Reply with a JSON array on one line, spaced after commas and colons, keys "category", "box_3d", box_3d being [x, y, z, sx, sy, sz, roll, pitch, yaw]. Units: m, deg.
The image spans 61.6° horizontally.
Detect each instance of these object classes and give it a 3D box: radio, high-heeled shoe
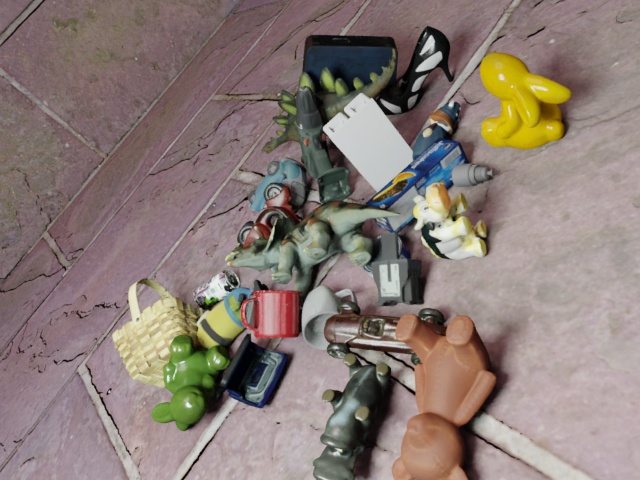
[{"category": "radio", "box_3d": [0.071, -0.420, 1.301, 0.230, 0.131, 0.073, -1, 44, -5]}, {"category": "high-heeled shoe", "box_3d": [0.184, -0.374, 1.212, 0.249, 0.145, 0.086, -18, 43, 33]}]

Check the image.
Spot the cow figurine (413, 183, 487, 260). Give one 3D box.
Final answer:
[{"category": "cow figurine", "box_3d": [0.188, -0.027, 0.837, 0.098, 0.167, 0.068, -16, 49, 35]}]

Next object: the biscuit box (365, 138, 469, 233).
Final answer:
[{"category": "biscuit box", "box_3d": [0.181, -0.102, 0.987, 0.203, 0.059, 0.063, -41, 32, -12]}]

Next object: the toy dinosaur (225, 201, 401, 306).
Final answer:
[{"category": "toy dinosaur", "box_3d": [-0.002, -0.008, 1.036, 0.405, 0.131, 0.192, -29, 42, 31]}]

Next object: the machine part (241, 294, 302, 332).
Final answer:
[{"category": "machine part", "box_3d": [-0.088, 0.145, 1.034, 0.139, 0.039, 0.084, 9, 74, 31]}]

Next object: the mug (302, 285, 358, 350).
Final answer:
[{"category": "mug", "box_3d": [0.015, 0.122, 0.950, 0.109, 0.080, 0.107, -42, 25, 15]}]

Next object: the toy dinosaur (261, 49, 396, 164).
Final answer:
[{"category": "toy dinosaur", "box_3d": [0.016, -0.303, 1.275, 0.472, 0.198, 0.105, -18, 47, 38]}]

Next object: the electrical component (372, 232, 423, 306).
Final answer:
[{"category": "electrical component", "box_3d": [0.125, 0.050, 0.885, 0.075, 0.047, 0.119, -12, 78, 39]}]

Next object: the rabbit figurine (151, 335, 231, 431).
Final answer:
[{"category": "rabbit figurine", "box_3d": [-0.257, 0.286, 1.019, 0.159, 0.121, 0.170, -56, 19, 14]}]

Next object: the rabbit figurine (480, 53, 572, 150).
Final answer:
[{"category": "rabbit figurine", "box_3d": [0.327, -0.231, 0.894, 0.122, 0.173, 0.162, -39, 30, 5]}]

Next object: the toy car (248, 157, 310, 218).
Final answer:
[{"category": "toy car", "box_3d": [-0.091, -0.109, 1.279, 0.161, 0.109, 0.103, -48, 51, 13]}]

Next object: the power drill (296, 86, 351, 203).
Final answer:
[{"category": "power drill", "box_3d": [-0.002, -0.195, 1.187, 0.086, 0.231, 0.207, -21, 54, -10]}]

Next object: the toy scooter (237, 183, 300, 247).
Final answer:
[{"category": "toy scooter", "box_3d": [-0.096, -0.027, 1.209, 0.135, 0.075, 0.183, 34, 101, 13]}]

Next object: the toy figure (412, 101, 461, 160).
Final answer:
[{"category": "toy figure", "box_3d": [0.232, -0.215, 1.066, 0.058, 0.064, 0.154, 26, 69, 11]}]

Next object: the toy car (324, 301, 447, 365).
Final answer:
[{"category": "toy car", "box_3d": [0.100, 0.142, 0.827, 0.202, 0.053, 0.089, 1, 51, 26]}]

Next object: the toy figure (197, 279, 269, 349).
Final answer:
[{"category": "toy figure", "box_3d": [-0.181, 0.159, 1.120, 0.180, 0.082, 0.089, -35, 34, 13]}]

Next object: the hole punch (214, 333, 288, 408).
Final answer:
[{"category": "hole punch", "box_3d": [-0.126, 0.243, 0.986, 0.142, 0.092, 0.115, -66, 6, -21]}]

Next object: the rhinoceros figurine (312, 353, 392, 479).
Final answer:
[{"category": "rhinoceros figurine", "box_3d": [0.044, 0.254, 0.763, 0.073, 0.111, 0.190, 13, 47, 21]}]

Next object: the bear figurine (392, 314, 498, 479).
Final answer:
[{"category": "bear figurine", "box_3d": [0.144, 0.208, 0.685, 0.120, 0.131, 0.196, -3, 47, 47]}]
